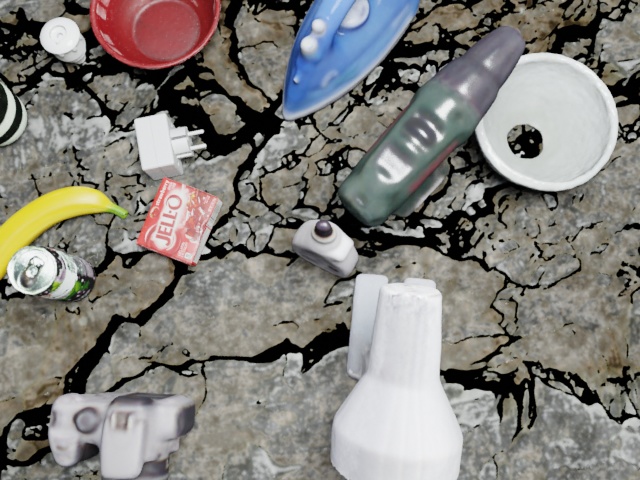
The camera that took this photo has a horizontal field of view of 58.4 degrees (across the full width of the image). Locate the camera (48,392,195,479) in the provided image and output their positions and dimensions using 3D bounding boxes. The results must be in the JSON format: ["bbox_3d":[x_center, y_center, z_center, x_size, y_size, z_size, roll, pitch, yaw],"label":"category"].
[{"bbox_3d":[-0.216,0.235,0.613,0.143,0.101,0.137,1,80,1],"label":"camera"}]

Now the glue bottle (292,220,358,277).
[{"bbox_3d":[0.006,0.002,0.617,0.078,0.173,0.037,29,81,6],"label":"glue bottle"}]

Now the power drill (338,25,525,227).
[{"bbox_3d":[0.110,-0.102,0.617,0.075,0.208,0.230,42,83,7],"label":"power drill"}]

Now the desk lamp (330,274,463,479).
[{"bbox_3d":[0.075,0.126,0.574,0.118,0.213,0.203,4,80,1],"label":"desk lamp"}]

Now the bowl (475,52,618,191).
[{"bbox_3d":[0.260,-0.132,0.689,0.167,0.075,0.167,0,80,0],"label":"bowl"}]

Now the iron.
[{"bbox_3d":[0.030,-0.268,0.680,0.118,0.141,0.258,33,82,6],"label":"iron"}]
